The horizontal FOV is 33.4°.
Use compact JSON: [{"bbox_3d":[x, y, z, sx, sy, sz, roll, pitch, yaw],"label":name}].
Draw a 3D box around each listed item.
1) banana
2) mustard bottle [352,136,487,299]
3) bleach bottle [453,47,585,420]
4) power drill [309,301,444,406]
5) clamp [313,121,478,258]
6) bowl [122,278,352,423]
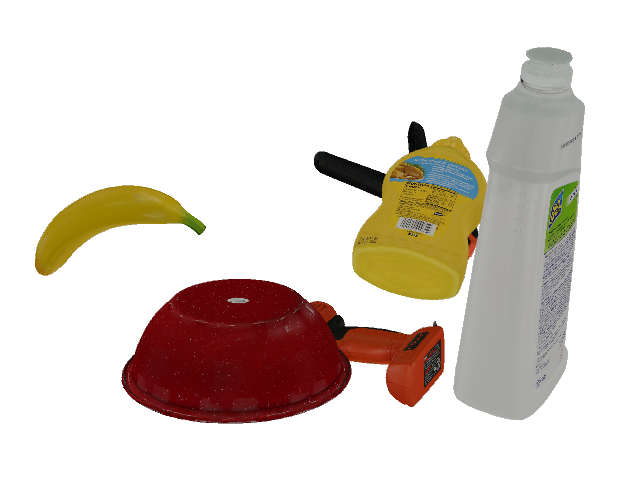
[{"bbox_3d":[-0.206,-0.013,1.010,0.198,0.069,0.037,-13,18,27],"label":"banana"},{"bbox_3d":[0.099,-0.032,0.962,0.096,0.058,0.191,12,45,14],"label":"mustard bottle"},{"bbox_3d":[0.140,-0.007,0.714,0.068,0.251,0.102,16,33,24],"label":"bleach bottle"},{"bbox_3d":[0.022,0.121,1.111,0.188,0.057,0.184,9,24,26],"label":"power drill"},{"bbox_3d":[0.101,-0.055,1.240,0.164,0.210,0.036,-15,-38,-28],"label":"clamp"},{"bbox_3d":[-0.058,0.067,0.742,0.162,0.055,0.162,0,17,0],"label":"bowl"}]
